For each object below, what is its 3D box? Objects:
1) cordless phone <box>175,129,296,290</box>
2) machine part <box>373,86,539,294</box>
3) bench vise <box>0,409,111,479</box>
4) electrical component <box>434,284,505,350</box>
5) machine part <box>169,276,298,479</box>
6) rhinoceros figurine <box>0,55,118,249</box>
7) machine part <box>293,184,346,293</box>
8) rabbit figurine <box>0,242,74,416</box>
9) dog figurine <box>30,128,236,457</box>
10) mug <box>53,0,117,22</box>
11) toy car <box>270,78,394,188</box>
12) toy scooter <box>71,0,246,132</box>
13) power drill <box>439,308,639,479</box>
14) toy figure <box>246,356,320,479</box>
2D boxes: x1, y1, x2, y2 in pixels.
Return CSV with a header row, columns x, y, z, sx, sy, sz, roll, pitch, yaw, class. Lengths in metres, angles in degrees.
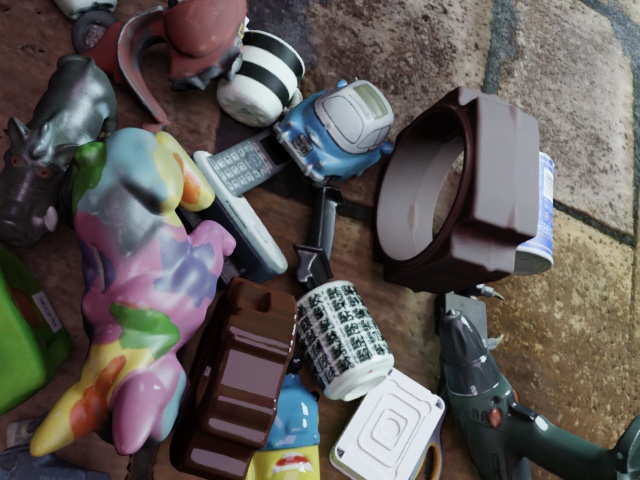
x,y,z,sx,sy,sz,roll,pitch,yaw,class
-0.059,-0.044,0.577,0.146,0.089,0.184,54,47,-3,cordless phone
0.140,-0.049,0.599,0.087,0.201,0.201,16,70,-19,machine part
-0.270,0.244,0.375,0.240,0.129,0.223,1,73,-30,bench vise
0.185,0.093,0.665,0.078,0.045,0.102,23,57,-15,electrical component
-0.080,0.120,0.470,0.056,0.179,0.179,20,69,-16,machine part
-0.235,-0.078,0.479,0.073,0.112,0.190,25,59,-21,rhinoceros figurine
-0.001,-0.002,0.598,0.039,0.084,0.139,-1,59,20,machine part
-0.303,0.079,0.397,0.170,0.121,0.159,-27,108,-10,rabbit figurine
-0.146,0.045,0.402,0.219,0.109,0.191,-82,158,-46,dog figurine
-0.243,-0.285,0.553,0.109,0.081,0.107,-23,98,-33,mug
0.026,-0.130,0.602,0.109,0.103,0.161,54,35,3,toy car
-0.153,-0.181,0.548,0.184,0.075,0.135,-17,91,4,toy scooter
0.226,0.190,0.562,0.086,0.207,0.231,-30,114,-41,power drill
-0.035,0.208,0.516,0.082,0.089,0.180,-8,68,1,toy figure
